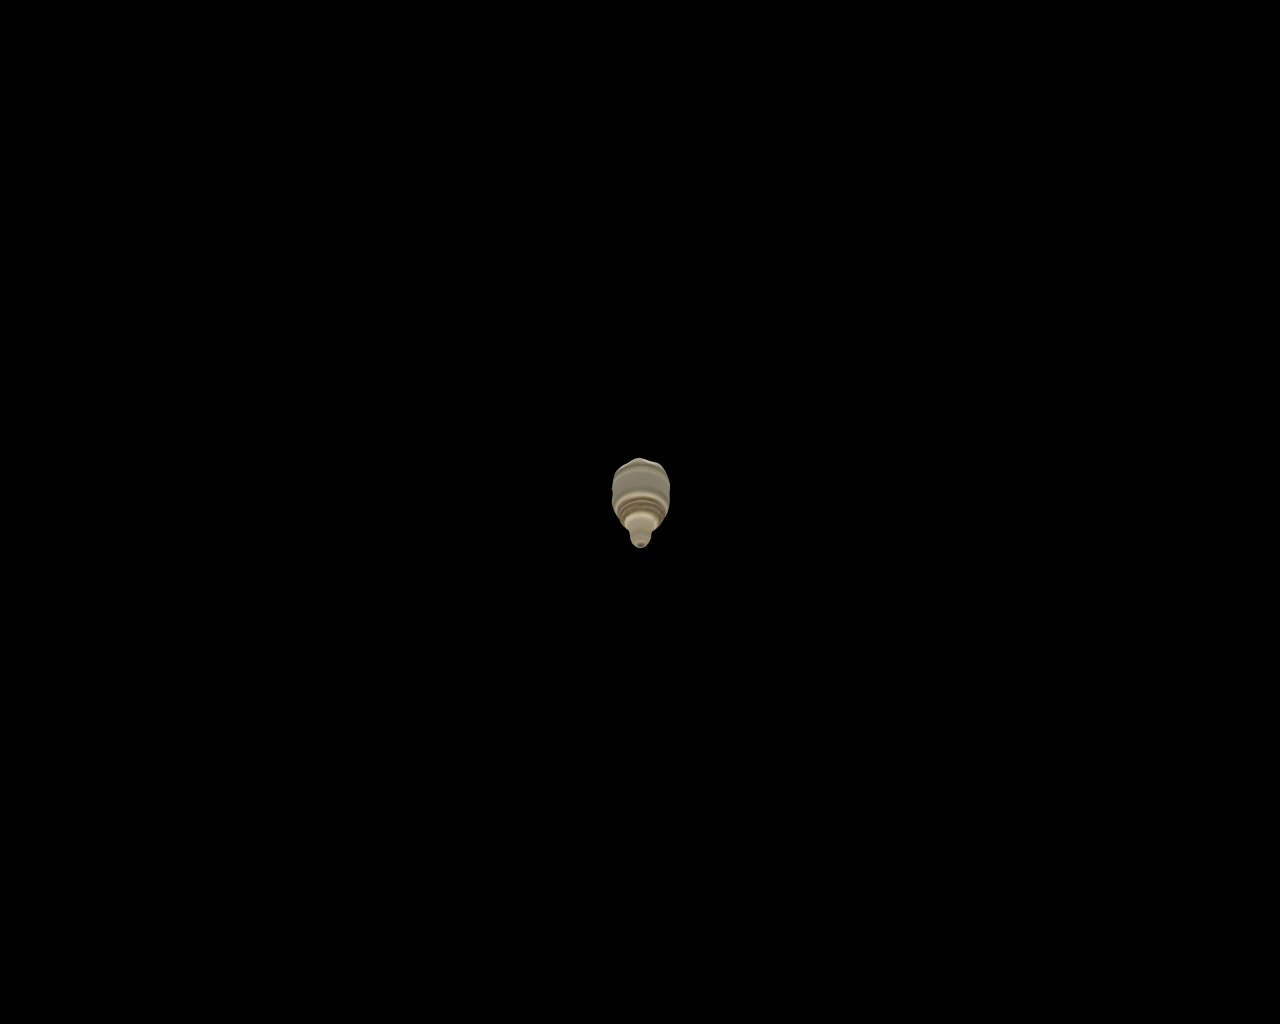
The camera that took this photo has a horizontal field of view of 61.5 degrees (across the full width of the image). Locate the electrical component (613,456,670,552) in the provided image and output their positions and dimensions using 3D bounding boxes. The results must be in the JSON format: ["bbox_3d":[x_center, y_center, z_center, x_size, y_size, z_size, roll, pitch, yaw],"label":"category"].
[{"bbox_3d":[0.001,-0.003,0.650,0.035,0.061,0.035,0,-43,0],"label":"electrical component"}]
